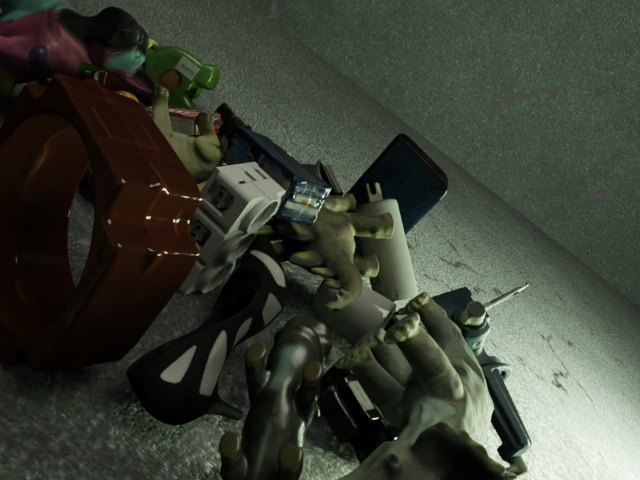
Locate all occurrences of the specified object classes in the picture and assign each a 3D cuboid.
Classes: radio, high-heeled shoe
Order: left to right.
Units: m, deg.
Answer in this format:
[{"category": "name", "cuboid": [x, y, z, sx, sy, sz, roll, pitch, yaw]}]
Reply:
[{"category": "high-heeled shoe", "cuboid": [-0.110, 0.066, 0.540, 0.145, 0.086, 0.249, 46, 35, -41]}, {"category": "radio", "cuboid": [0.120, -0.068, 0.991, 0.131, 0.229, 0.073, 41, 24, -3]}]

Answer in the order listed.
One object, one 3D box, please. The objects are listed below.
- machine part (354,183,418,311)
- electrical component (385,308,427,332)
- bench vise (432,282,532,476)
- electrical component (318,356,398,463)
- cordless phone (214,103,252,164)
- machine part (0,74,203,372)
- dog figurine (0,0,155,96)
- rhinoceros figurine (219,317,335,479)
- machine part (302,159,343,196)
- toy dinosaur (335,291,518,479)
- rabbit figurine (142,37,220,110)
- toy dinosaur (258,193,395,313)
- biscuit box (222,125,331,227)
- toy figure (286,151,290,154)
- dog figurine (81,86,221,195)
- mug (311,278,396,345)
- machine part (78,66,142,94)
[{"category": "machine part", "cuboid": [0.111, 0.020, 0.913, 0.079, 0.079, 0.243, -3, 80, -58]}, {"category": "electrical component", "cuboid": [0.139, 0.149, 0.852, 0.119, 0.047, 0.075, 10, 38, -46]}, {"category": "bench vise", "cuboid": [0.221, 0.190, 0.730, 0.129, 0.223, 0.241, -9, 53, -18]}, {"category": "electrical component", "cuboid": [0.060, 0.196, 0.635, 0.134, 0.058, 0.115, 12, 33, -47]}, {"category": "cordless phone", "cuboid": [-0.129, -0.151, 0.989, 0.184, 0.089, 0.147, 31, 21, -47]}, {"category": "machine part", "cuboid": [-0.200, -0.013, 0.445, 0.201, 0.201, 0.087, 51, 22, 27]}, {"category": "dog figurine", "cuboid": [-0.324, -0.238, 0.678, 0.219, 0.192, 0.108, 6, 70, -39]}, {"category": "rhinoceros figurine", "cuboid": [-0.029, 0.149, 0.500, 0.073, 0.111, 0.190, 4, 45, 13]}, {"category": "machine part", "cuboid": [-0.014, -0.112, 0.999, 0.139, 0.039, 0.084, 0, 67, -45]}, {"category": "toy dinosaur", "cuboid": [0.126, 0.166, 0.580, 0.192, 0.131, 0.404, 57, 21, 8]}, {"category": "rabbit figurine", "cuboid": [-0.277, -0.297, 1.009, 0.159, 0.121, 0.170, 28, 7, -9]}, {"category": "toy dinosaur", "cuboid": [-0.002, -0.002, 0.779, 0.198, 0.105, 0.472, 4, 15, -19]}, {"category": "biscuit box", "cuboid": [-0.067, -0.092, 0.737, 0.063, 0.059, 0.203, 13, 21, -37]}, {"category": "toy figure", "cuboid": [-0.058, -0.134, 1.068, 0.154, 0.058, 0.064, 46, -20, 16]}, {"category": "dog figurine", "cuboid": [-0.215, -0.092, 0.728, 0.172, 0.121, 0.191, 27, 40, -21]}, {"category": "mug", "cuboid": [0.049, 0.094, 0.776, 0.107, 0.080, 0.109, 32, 26, 13]}, {"category": "machine part", "cuboid": [-0.369, -0.285, 0.836, 0.179, 0.056, 0.179, 22, 19, -8]}]
